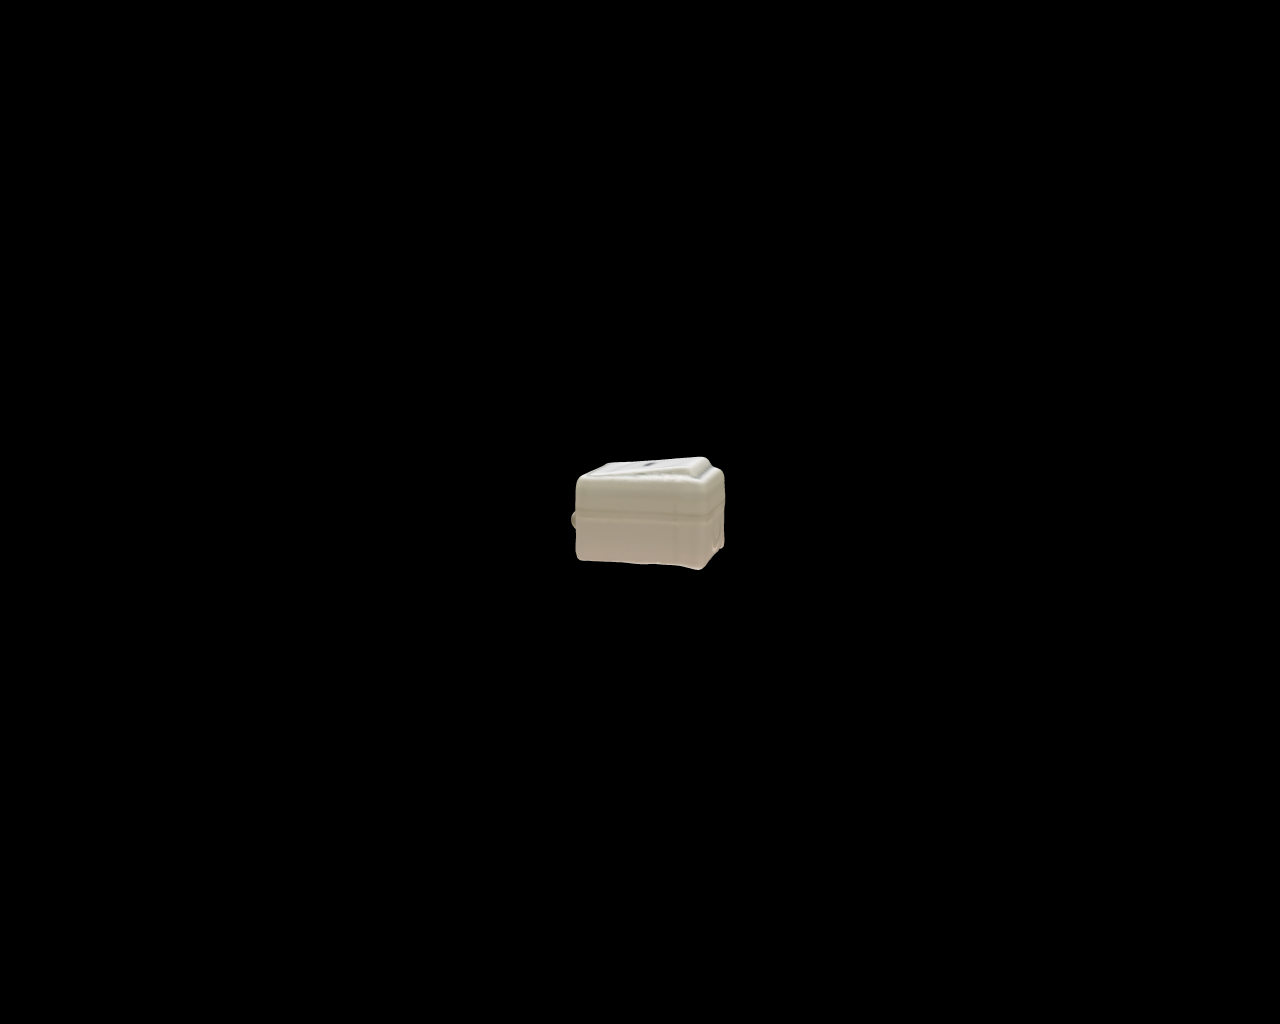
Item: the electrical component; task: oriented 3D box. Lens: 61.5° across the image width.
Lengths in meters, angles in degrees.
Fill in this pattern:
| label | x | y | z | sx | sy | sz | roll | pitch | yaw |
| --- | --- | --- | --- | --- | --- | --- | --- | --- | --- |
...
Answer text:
| label | x | y | z | sx | sy | sz | roll | pitch | yaw |
| --- | --- | --- | --- | --- | --- | --- | --- | --- | --- |
| electrical component | 0.001 | -0.003 | 0.650 | 0.096 | 0.061 | 0.062 | 3 | 12 | 16 |
